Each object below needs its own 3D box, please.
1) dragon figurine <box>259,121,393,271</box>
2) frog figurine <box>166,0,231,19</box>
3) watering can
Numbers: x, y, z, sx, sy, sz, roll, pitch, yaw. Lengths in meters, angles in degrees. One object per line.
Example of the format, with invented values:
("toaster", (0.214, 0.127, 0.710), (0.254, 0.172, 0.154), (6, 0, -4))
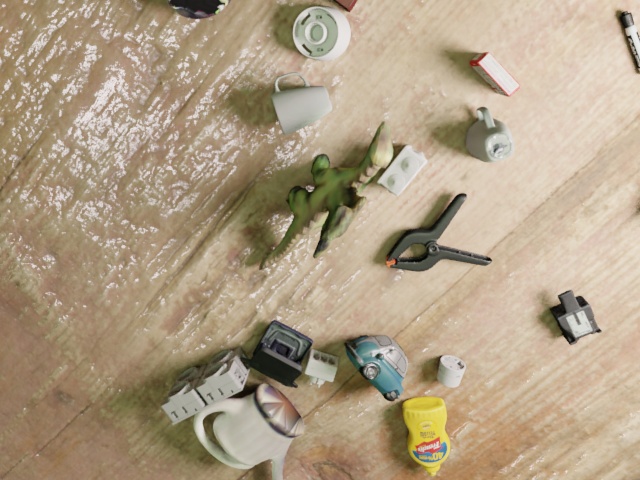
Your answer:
("dragon figurine", (0.003, -0.048, 0.962), (0.121, 0.246, 0.406), (35, 105, -12))
("frog figurine", (-0.230, -0.490, 0.939), (0.136, 0.122, 0.162), (-34, 66, 22))
("watering can", (-0.127, 0.466, 1.195), (0.222, 0.106, 0.344), (-39, 110, 14))
